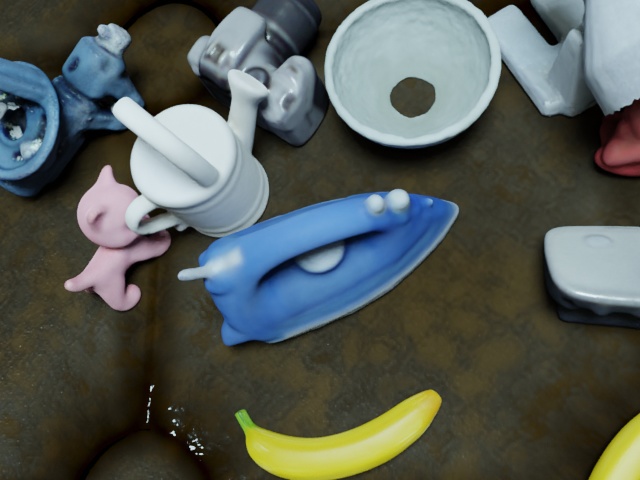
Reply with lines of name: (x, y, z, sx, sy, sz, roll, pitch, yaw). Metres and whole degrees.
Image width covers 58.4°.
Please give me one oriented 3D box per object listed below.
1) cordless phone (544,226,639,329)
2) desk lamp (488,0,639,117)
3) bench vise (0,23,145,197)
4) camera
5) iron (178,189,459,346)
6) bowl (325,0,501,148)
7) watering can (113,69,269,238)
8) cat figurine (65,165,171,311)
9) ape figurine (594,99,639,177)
cordless phone: (0.257, 0.015, 0.438, 0.147, 0.185, 0.094, 0, 76, 11)
desk lamp: (0.233, -0.185, 0.477, 0.118, 0.214, 0.203, -31, 73, 2)
bench vise: (-0.295, -0.156, 0.568, 0.121, 0.220, 0.207, 29, 83, 16)
camera: (-0.049, -0.195, 0.593, 0.143, 0.101, 0.137, 34, 85, 17)
iron: (0.005, 0.002, 0.513, 0.258, 0.141, 0.118, -23, 73, 5)
bowl: (0.092, -0.158, 0.570, 0.167, 0.075, 0.167, -3, 76, 10)
watering can: (-0.117, -0.080, 0.529, 0.100, 0.194, 0.173, 19, 81, 15)
cat figurine: (-0.209, -0.002, 0.567, 0.067, 0.118, 0.128, 24, 82, 16)
ape figurine: (0.285, -0.098, 0.510, 0.078, 0.092, 0.076, -40, 72, 0)
